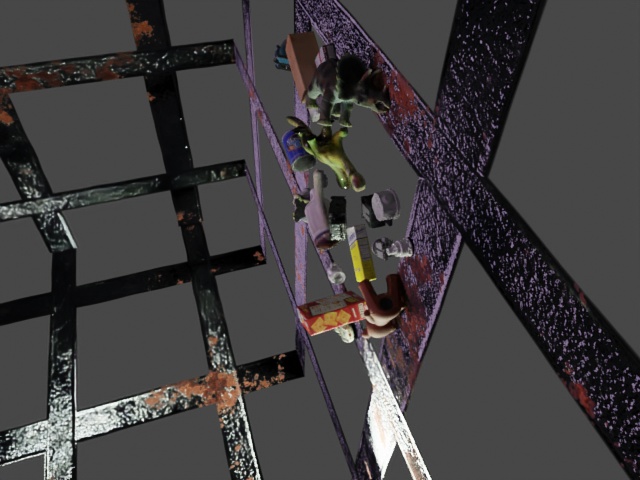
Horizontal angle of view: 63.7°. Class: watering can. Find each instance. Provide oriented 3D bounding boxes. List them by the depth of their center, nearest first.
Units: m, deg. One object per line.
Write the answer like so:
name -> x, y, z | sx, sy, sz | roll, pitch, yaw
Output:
watering can -> 0.006, -0.093, 1.848 | 0.342, 0.104, 0.228 | 94, 160, -69

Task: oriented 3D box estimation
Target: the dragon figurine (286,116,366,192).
dragon figurine -> 0.024, -0.254, 1.605 | 0.416, 0.123, 0.238 | 44, 162, 56

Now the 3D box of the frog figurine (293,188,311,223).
frog figurine -> -0.043, -0.146, 2.102 | 0.161, 0.122, 0.136 | -37, -71, -66
